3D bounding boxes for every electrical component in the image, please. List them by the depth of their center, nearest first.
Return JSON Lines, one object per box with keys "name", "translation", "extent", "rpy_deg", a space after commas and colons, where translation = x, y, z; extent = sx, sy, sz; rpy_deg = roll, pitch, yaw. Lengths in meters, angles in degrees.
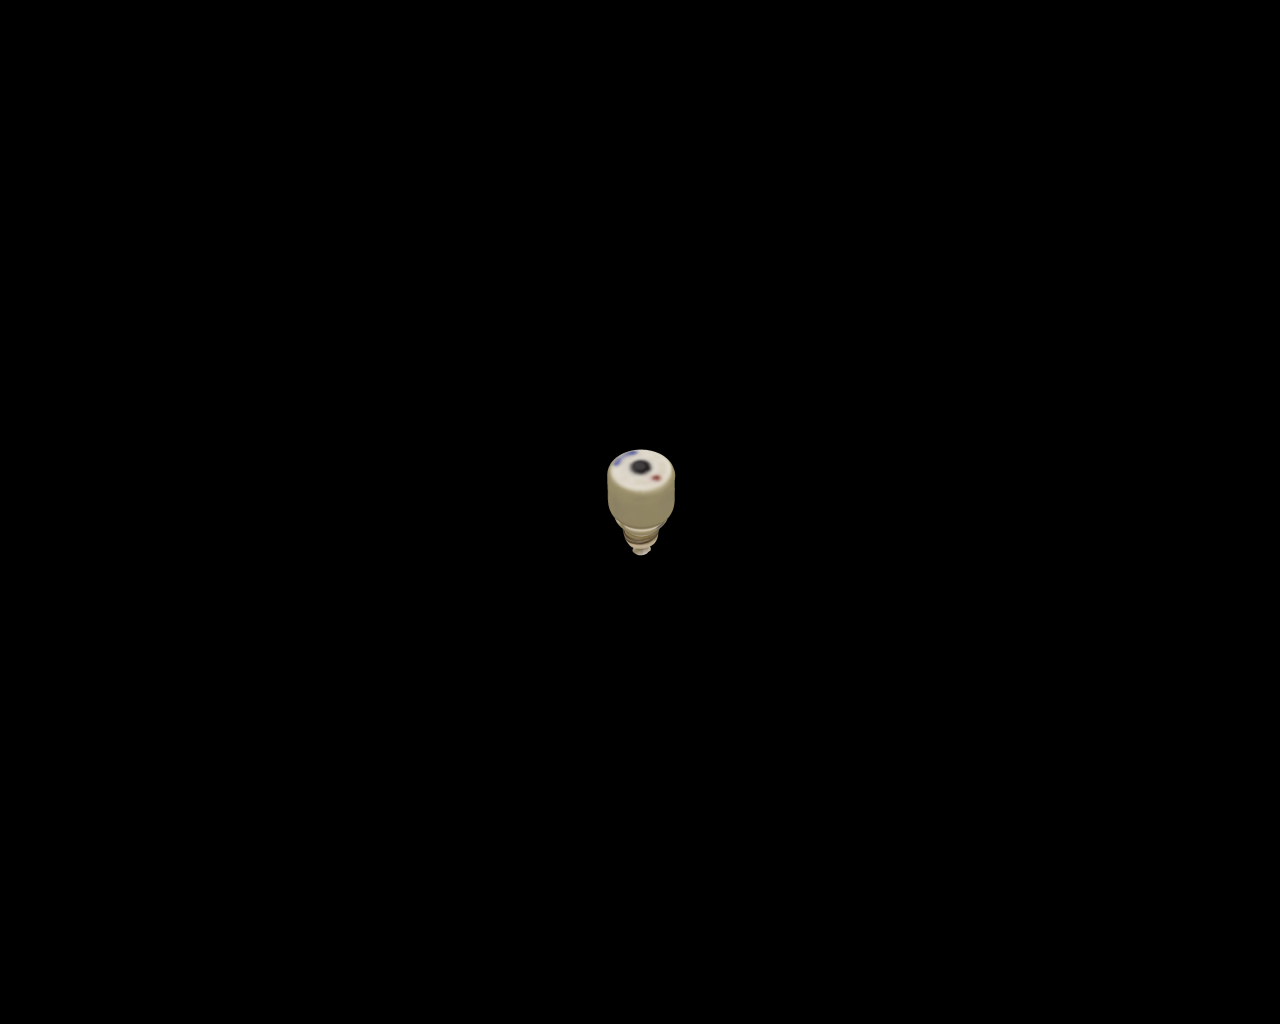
{"name": "electrical component", "translation": [0.001, -0.003, 0.650], "extent": [0.040, 0.040, 0.078], "rpy_deg": [0, -44, 0]}
